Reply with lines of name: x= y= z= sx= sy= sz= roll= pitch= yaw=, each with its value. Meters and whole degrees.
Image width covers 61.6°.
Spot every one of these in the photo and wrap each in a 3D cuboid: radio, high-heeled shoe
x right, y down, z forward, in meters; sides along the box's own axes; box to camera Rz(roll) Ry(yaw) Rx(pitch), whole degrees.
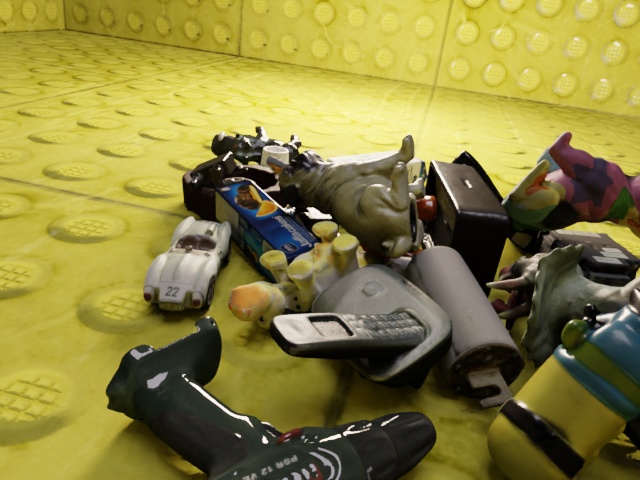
radio: x=0.197 y=-0.020 z=0.776 sx=0.073 sy=0.131 sz=0.230 roll=7 pitch=25 yaw=0
high-heeled shoe: x=0.328 y=-0.065 z=0.893 sx=0.249 sy=0.145 sz=0.086 roll=9 pitch=25 yaw=8

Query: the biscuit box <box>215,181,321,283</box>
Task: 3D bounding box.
biscuit box: x=-0.073 y=-0.010 z=0.732 sx=0.063 sy=0.059 sz=0.203 roll=-17 pitch=40 yaw=-31

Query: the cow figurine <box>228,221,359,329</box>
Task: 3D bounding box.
cow figurine: x=-0.027 y=0.057 z=0.612 sx=0.167 sy=0.098 sz=0.068 roll=-31 pitch=41 yaw=-28

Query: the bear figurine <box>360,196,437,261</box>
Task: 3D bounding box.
bear figurine: x=0.114 y=-0.045 z=0.832 sx=0.132 sy=0.120 sz=0.196 roll=17 pitch=21 yaw=12

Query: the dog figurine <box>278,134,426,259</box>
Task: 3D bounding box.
dog figurine: x=0.028 y=-0.042 z=0.679 sx=0.191 sy=0.121 sz=0.172 roll=-6 pitch=34 yaw=19

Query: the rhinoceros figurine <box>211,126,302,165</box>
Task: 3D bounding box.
rhinoceros figurine: x=-0.130 y=-0.183 z=1.121 sx=0.190 sy=0.073 sz=0.112 roll=12 pitch=35 yaw=5

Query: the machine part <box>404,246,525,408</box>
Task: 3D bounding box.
machine part: x=0.149 y=0.082 z=0.584 sx=0.079 sy=0.079 sz=0.243 roll=3 pitch=31 yaw=-11

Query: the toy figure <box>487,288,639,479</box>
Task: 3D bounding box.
toy figure: x=0.207 y=0.120 z=0.427 sx=0.089 sy=0.180 sz=0.082 roll=22 pitch=22 yaw=-48

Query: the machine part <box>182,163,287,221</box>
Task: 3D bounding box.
machine part: x=-0.140 y=-0.079 z=0.900 sx=0.179 sy=0.056 sz=0.179 roll=5 pitch=25 yaw=-2

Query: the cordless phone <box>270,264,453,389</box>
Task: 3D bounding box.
cordless phone: x=0.019 y=0.078 z=0.514 sx=0.184 sy=0.088 sz=0.147 roll=9 pitch=20 yaw=-35

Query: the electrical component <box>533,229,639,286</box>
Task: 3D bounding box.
electrical component: x=0.401 y=0.034 z=0.806 sx=0.115 sy=0.058 sz=0.134 roll=5 pitch=24 yaw=-1

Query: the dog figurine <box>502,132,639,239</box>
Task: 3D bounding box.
dog figurine: x=0.407 y=-0.049 z=0.797 sx=0.219 sy=0.191 sz=0.108 roll=39 pitch=-6 yaw=13

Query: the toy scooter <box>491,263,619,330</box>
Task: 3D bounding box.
toy scooter: x=0.283 y=0.082 z=0.648 sx=0.135 sy=0.075 sz=0.184 roll=-14 pitch=29 yaw=-40

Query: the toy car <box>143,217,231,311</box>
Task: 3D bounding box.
toy car: x=-0.158 y=0.025 z=0.666 sx=0.074 sy=0.056 sz=0.202 roll=7 pitch=24 yaw=-1

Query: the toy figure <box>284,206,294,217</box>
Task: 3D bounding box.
toy figure: x=-0.019 y=-0.039 z=0.846 sx=0.154 sy=0.064 sz=0.058 roll=-21 pitch=74 yaw=-38

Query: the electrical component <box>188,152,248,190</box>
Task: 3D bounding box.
electrical component: x=-0.157 y=-0.103 z=0.837 sx=0.078 sy=0.045 sz=0.102 roll=-23 pitch=21 yaw=8

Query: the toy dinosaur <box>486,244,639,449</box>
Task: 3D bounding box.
toy dinosaur: x=0.319 y=0.133 z=0.483 sx=0.192 sy=0.131 sz=0.405 roll=-29 pitch=56 yaw=-2

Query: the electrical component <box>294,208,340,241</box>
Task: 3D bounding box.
electrical component: x=-0.002 y=-0.002 z=0.754 sx=0.048 sy=0.074 sz=0.119 roll=-2 pitch=30 yaw=-19

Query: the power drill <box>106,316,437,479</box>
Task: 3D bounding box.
power drill: x=-0.051 y=0.147 z=0.420 sx=0.232 sy=0.085 sz=0.208 roll=-20 pitch=43 yaw=-40
